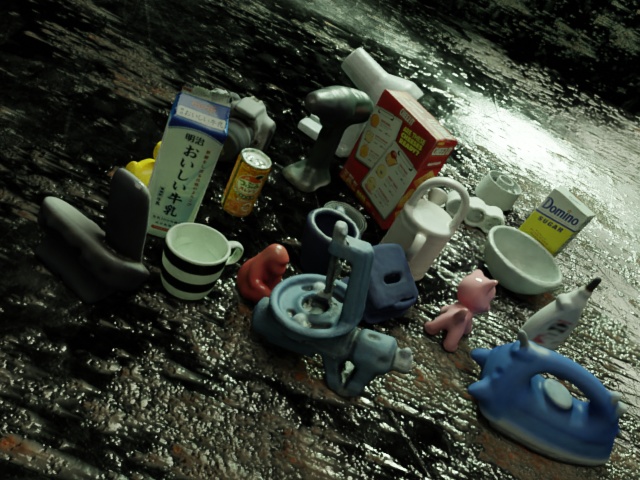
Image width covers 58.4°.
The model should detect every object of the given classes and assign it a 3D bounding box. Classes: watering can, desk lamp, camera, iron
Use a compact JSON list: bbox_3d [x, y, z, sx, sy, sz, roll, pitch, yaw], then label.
[{"bbox_3d":[0.183,-0.033,0.997,0.101,0.194,0.172,18,37,-16],"label":"watering can"},{"bbox_3d":[0.088,-0.282,1.220,0.203,0.213,0.118,34,36,7],"label":"desk lamp"},{"bbox_3d":[-0.165,-0.212,1.055,0.143,0.100,0.137,29,35,0],"label":"camera"},{"bbox_3d":[0.351,0.230,0.837,0.258,0.141,0.119,28,35,-1],"label":"iron"}]

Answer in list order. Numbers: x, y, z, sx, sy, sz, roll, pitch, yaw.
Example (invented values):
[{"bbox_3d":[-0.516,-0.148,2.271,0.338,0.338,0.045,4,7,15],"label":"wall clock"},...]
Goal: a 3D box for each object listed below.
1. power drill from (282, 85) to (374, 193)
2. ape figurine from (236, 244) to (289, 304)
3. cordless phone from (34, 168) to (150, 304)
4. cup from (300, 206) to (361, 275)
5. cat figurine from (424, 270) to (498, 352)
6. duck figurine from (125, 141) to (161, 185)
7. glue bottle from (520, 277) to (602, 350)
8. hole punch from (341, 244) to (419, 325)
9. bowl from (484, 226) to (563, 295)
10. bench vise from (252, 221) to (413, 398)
[{"bbox_3d":[0.011,-0.195,1.063,0.075,0.208,0.230,39,36,14],"label":"power drill"},{"bbox_3d":[-0.074,0.045,0.812,0.076,0.092,0.078,40,37,14],"label":"ape figurine"},{"bbox_3d":[-0.264,-0.029,0.690,0.147,0.185,0.094,36,36,9],"label":"cordless phone"},{"bbox_3d":[0.008,0.003,0.917,0.092,0.095,0.118,25,36,-5],"label":"cup"},{"bbox_3d":[0.242,0.105,0.935,0.067,0.117,0.128,39,37,14],"label":"cat figurine"},{"bbox_3d":[-0.248,-0.119,0.897,0.105,0.086,0.077,-2,46,-36],"label":"duck figurine"},{"bbox_3d":[0.424,0.123,0.991,0.078,0.173,0.037,13,38,-21],"label":"glue bottle"},{"bbox_3d":[0.103,0.067,0.908,0.109,0.091,0.101,-9,51,-41],"label":"hole punch"},{"bbox_3d":[0.389,0.053,1.138,0.168,0.074,0.167,19,37,-14],"label":"bowl"},{"bbox_3d":[0.036,0.083,0.731,0.208,0.219,0.121,21,36,-12],"label":"bench vise"}]
